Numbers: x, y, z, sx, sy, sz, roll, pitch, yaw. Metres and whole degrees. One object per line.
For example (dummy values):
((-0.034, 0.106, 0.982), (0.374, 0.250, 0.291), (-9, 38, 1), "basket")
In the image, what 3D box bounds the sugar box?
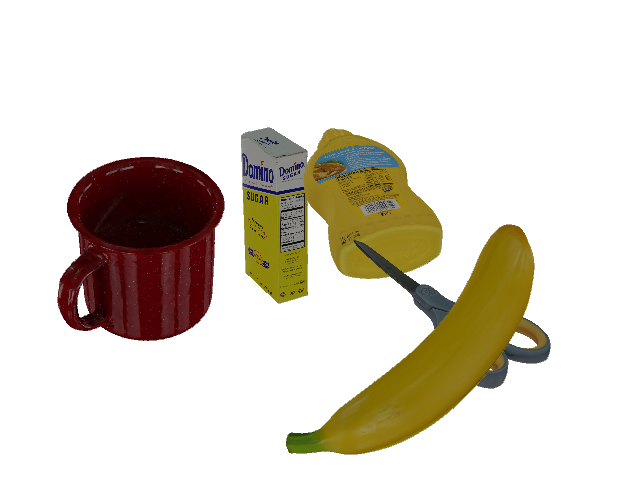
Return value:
((-0.052, -0.028, 1.194), (0.048, 0.176, 0.093), (-15, 28, -25), "sugar box")

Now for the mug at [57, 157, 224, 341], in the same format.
((-0.114, 0.014, 0.654), (0.093, 0.081, 0.117), (26, 44, 22), "mug")

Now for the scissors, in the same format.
((0.103, 0.047, 0.824), (0.096, 0.016, 0.202), (-3, 31, -19), "scissors")

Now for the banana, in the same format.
((0.067, 0.055, 0.588), (0.197, 0.037, 0.070), (-40, 41, -25), "banana")

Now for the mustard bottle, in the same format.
((0.036, -0.046, 0.982), (0.096, 0.058, 0.192), (-13, 41, -10), "mustard bottle")
